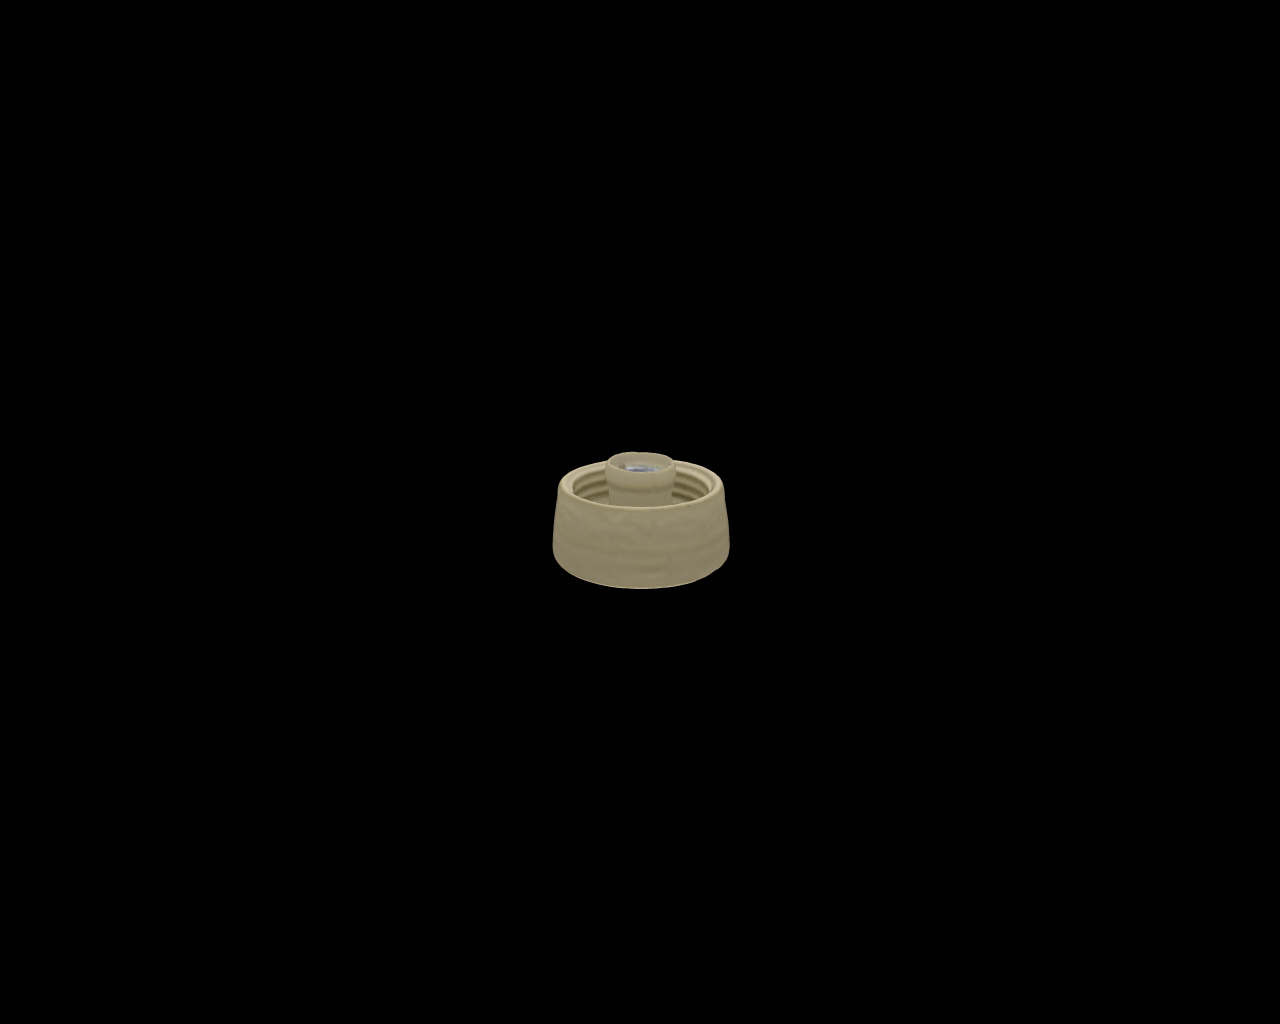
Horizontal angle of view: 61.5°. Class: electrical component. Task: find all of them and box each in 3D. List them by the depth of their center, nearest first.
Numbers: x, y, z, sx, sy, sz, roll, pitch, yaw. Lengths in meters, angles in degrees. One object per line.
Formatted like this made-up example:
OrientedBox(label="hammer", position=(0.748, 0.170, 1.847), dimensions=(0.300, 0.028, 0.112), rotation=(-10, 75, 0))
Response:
OrientedBox(label="electrical component", position=(0.001, -0.003, 0.650), dimensions=(0.108, 0.060, 0.108), rotation=(0, 21, 0))
